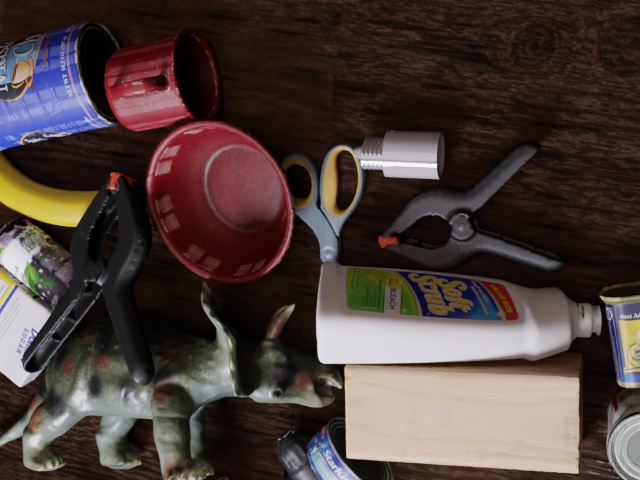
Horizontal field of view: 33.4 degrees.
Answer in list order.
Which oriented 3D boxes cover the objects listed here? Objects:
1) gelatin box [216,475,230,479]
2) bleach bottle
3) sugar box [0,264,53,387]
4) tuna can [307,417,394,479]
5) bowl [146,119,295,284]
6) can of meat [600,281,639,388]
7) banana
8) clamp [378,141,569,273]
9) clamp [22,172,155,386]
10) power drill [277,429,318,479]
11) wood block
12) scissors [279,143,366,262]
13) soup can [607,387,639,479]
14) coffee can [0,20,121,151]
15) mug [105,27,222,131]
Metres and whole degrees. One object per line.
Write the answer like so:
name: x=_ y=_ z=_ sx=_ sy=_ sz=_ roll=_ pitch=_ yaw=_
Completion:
gelatin box: x=-0.132 y=0.276 z=1.075 sx=0.073 sy=0.089 sz=0.030 roll=-27 pitch=89 yaw=18
bleach bottle: x=0.125 y=0.067 z=0.971 sx=0.251 sy=0.102 sz=0.068 roll=0 pitch=124 yaw=5
sugar box: x=-0.352 y=0.064 z=1.134 sx=0.176 sy=0.048 sz=0.093 roll=38 pitch=106 yaw=4
tuna can: x=0.029 y=0.213 z=1.021 sx=0.086 sy=0.086 sz=0.034 roll=46 pitch=109 yaw=6
bowl: x=-0.086 y=-0.042 z=1.023 sx=0.162 sy=0.055 sz=0.162 roll=9 pitch=112 yaw=24
can of meat: x=0.304 y=0.079 z=0.935 sx=0.102 sy=0.057 sz=0.084 roll=-9 pitch=97 yaw=17
banana: x=-0.278 y=-0.051 z=1.099 sx=0.198 sy=0.037 sz=0.070 roll=23 pitch=104 yaw=12
clamp: x=0.142 y=-0.007 z=0.981 sx=0.172 sy=0.039 sz=0.120 roll=-21 pitch=87 yaw=23
clamp: x=-0.200 y=0.040 z=1.023 sx=0.165 sy=0.036 sz=0.210 roll=9 pitch=80 yaw=35
power drill: x=-0.031 y=0.303 z=1.066 sx=0.188 sy=0.057 sz=0.184 roll=-38 pitch=87 yaw=18
wood block: x=0.134 y=0.152 z=0.978 sx=0.206 sy=0.090 sz=0.090 roll=1 pitch=98 yaw=17
scissors: x=-0.007 y=0.001 z=1.037 sx=0.096 sy=0.016 sz=0.202 roll=15 pitch=102 yaw=15
soup can: x=0.285 y=0.168 z=0.929 sx=0.068 sy=0.102 sz=0.068 roll=2 pitch=98 yaw=16
coffee can: x=-0.272 y=-0.150 z=1.048 sx=0.140 sy=0.102 sz=0.103 roll=-10 pitch=95 yaw=17
mug: x=-0.155 y=-0.147 z=1.010 sx=0.082 sy=0.117 sz=0.093 roll=-7 pitch=102 yaw=22
